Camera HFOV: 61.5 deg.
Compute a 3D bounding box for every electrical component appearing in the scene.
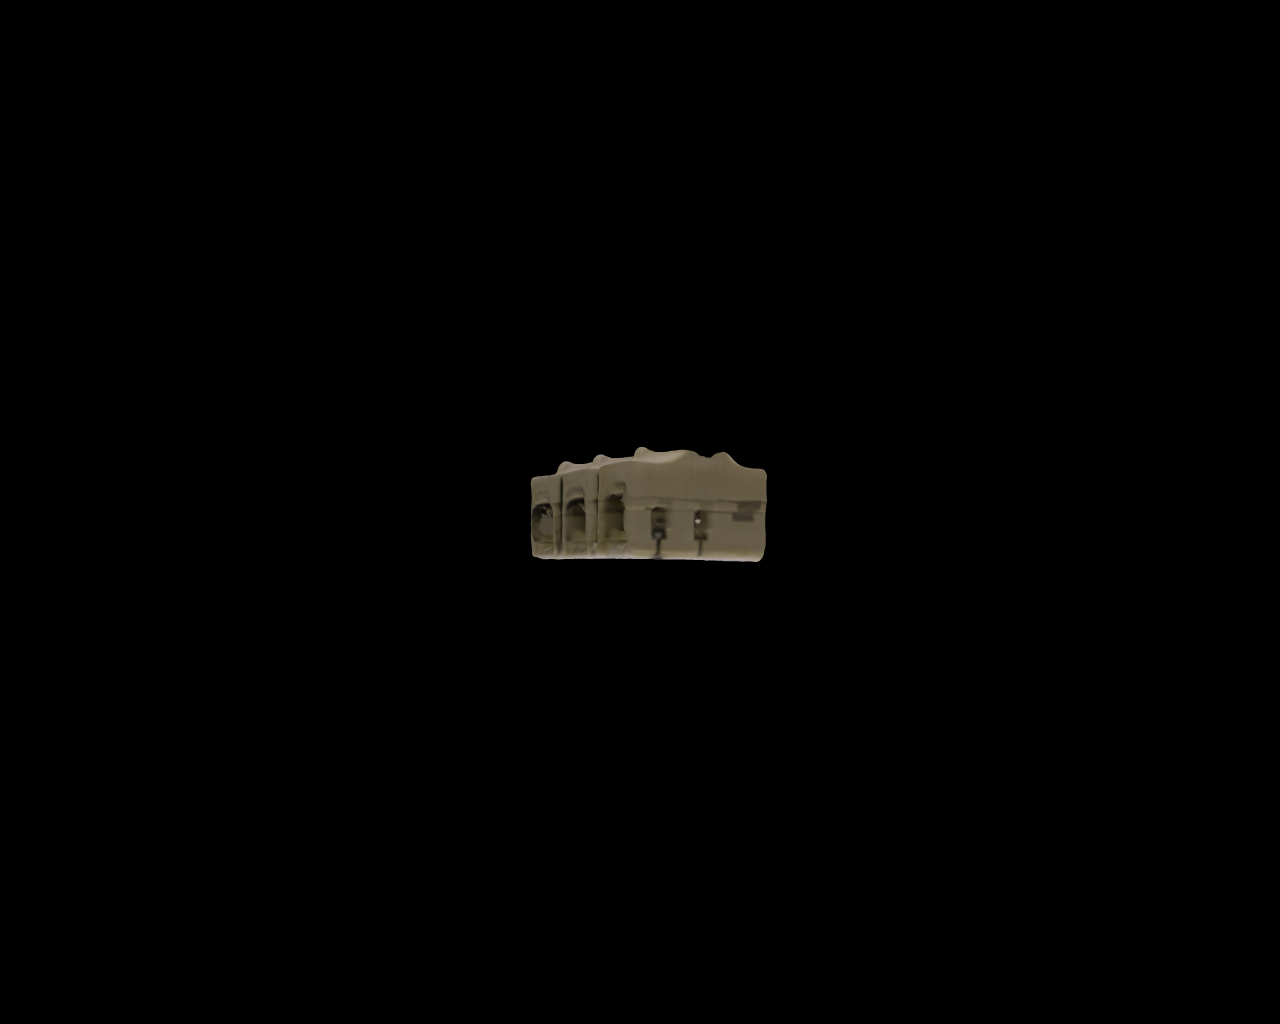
[{"bbox_3d":[0.001,-0.003,0.650,0.089,0.061,0.150,1,-2,-28],"label":"electrical component"}]
